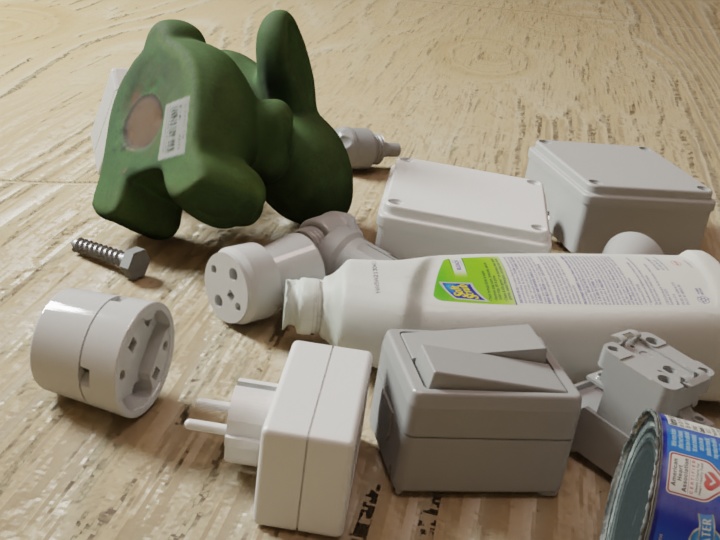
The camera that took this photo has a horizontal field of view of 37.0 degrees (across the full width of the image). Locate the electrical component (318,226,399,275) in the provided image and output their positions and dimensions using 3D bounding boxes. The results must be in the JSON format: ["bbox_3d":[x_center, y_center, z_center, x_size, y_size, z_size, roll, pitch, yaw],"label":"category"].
[{"bbox_3d":[0.000,0.000,0.652,0.046,0.040,0.040,28,29,27],"label":"electrical component"}]

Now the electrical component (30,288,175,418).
[{"bbox_3d":[-0.121,0.037,0.505,0.047,0.055,0.055,12,23,16],"label":"electrical component"}]

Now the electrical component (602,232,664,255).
[{"bbox_3d":[0.167,0.006,0.699,0.044,0.044,0.065,22,31,26],"label":"electrical component"}]

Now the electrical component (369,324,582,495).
[{"bbox_3d":[0.059,0.063,0.503,0.096,0.061,0.061,3,24,-13],"label":"electrical component"}]

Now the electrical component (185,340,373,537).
[{"bbox_3d":[-0.038,0.069,0.473,0.076,0.047,0.083,9,23,3],"label":"electrical component"}]

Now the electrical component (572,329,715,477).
[{"bbox_3d":[0.135,0.067,0.518,0.042,0.063,0.081,-11,33,-40],"label":"electrical component"}]

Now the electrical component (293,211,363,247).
[{"bbox_3d":[-0.028,-0.016,0.684,0.035,0.035,0.061,26,30,34],"label":"electrical component"}]

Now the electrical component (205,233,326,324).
[{"bbox_3d":[-0.054,0.005,0.613,0.055,0.045,0.045,-14,33,-41],"label":"electrical component"}]

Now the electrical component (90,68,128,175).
[{"bbox_3d":[-0.155,-0.088,0.763,0.047,0.083,0.075,-4,65,-27],"label":"electrical component"}]

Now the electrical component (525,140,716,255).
[{"bbox_3d":[0.194,-0.054,0.824,0.109,0.056,0.108,2,25,-17],"label":"electrical component"}]

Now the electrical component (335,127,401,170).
[{"bbox_3d":[0.005,-0.100,0.886,0.061,0.035,0.035,-2,26,-29],"label":"electrical component"}]

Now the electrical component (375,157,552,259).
[{"bbox_3d":[0.067,-0.026,0.712,0.109,0.056,0.108,10,24,3],"label":"electrical component"}]
